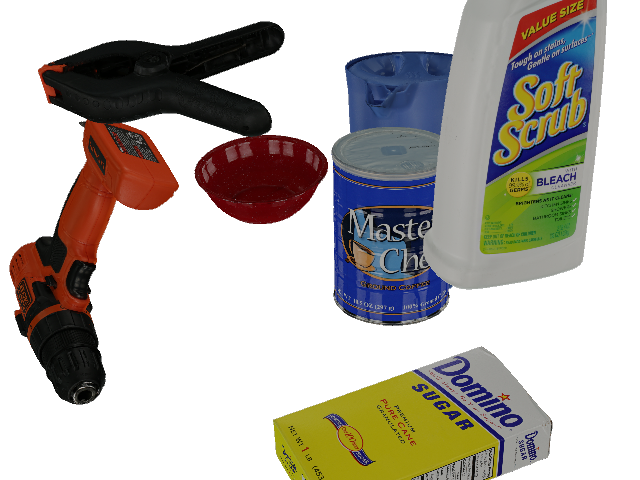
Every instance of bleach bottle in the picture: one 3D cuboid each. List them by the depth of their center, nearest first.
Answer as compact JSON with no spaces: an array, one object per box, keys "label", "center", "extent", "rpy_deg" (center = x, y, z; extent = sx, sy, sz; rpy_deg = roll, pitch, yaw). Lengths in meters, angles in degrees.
[{"label":"bleach bottle","center":[0.115,-0.098,0.626],"extent":[0.102,0.251,0.068],"rpy_deg":[-9,29,-14]}]

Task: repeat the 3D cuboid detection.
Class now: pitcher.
[{"label":"pitcher","center":[0.099,-0.073,1.113],"extent":[0.149,0.243,0.145],"rpy_deg":[-8,24,-14]}]

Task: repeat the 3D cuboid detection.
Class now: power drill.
[{"label":"power drill","center":[-0.182,0.011,0.842],"extent":[0.057,0.188,0.185],"rpy_deg":[16,25,-39]}]

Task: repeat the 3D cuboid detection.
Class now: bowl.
[{"label":"bowl","center":[-0.071,-0.067,1.301],"extent":[0.162,0.055,0.162],"rpy_deg":[-2,34,1]}]

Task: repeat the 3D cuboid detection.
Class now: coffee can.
[{"label":"coffee can","center":[0.061,-0.014,0.909],"extent":[0.103,0.140,0.103],"rpy_deg":[-1,27,0]}]

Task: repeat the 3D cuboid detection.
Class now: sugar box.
[{"label":"sugar box","center":[0.065,0.140,0.758],"extent":[0.176,0.048,0.093],"rpy_deg":[-19,39,-17]}]

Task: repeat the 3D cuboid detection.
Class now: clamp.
[{"label":"clamp","center":[-0.105,-0.117,0.741],"extent":[0.171,0.039,0.120],"rpy_deg":[7,37,10]}]
